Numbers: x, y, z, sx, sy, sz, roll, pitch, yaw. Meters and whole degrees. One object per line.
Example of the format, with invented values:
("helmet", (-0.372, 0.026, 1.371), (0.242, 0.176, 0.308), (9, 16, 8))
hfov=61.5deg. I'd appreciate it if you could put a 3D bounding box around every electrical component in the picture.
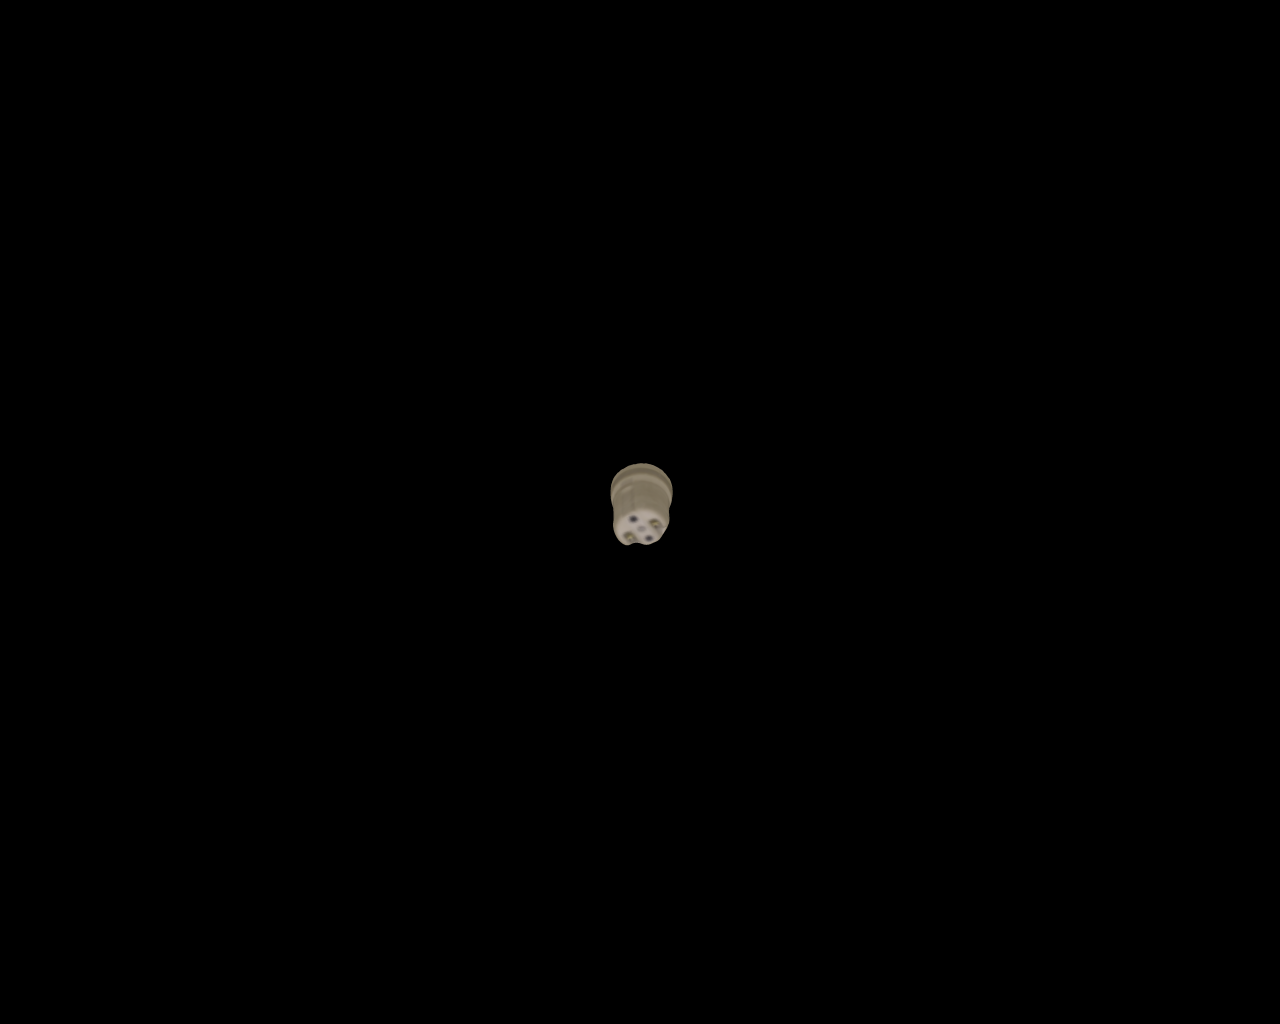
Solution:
("electrical component", (0.001, -0.003, 0.650), (0.040, 0.040, 0.046), (0, 34, 0))
